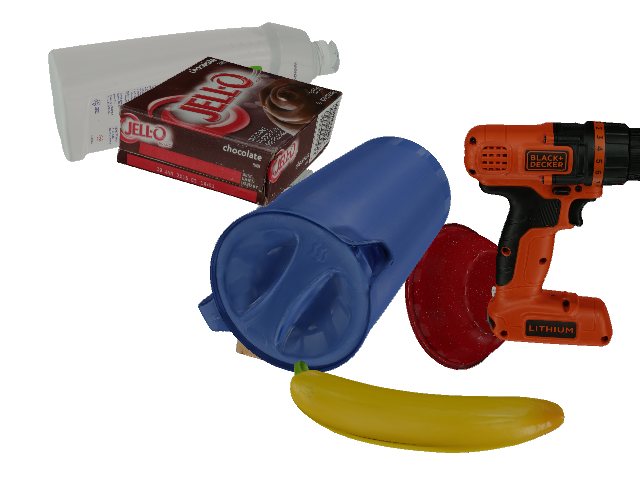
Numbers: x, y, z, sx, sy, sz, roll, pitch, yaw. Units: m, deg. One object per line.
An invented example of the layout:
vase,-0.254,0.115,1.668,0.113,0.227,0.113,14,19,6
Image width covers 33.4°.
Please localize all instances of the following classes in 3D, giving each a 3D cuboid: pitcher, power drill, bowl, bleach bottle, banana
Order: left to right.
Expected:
bleach bottle,-0.106,-0.138,0.941,0.250,0.068,0.103,-11,-31,-16
pitcher,0.013,0.001,0.887,0.149,0.145,0.242,23,30,16
banana,0.056,0.110,0.705,0.198,0.037,0.069,8,33,25
bowl,0.167,0.059,1.153,0.161,0.162,0.055,0,-6,-40
power drill,0.211,-0.008,0.888,0.184,0.188,0.057,3,18,11

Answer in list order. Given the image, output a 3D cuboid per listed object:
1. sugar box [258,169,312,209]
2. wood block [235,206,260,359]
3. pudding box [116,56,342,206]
sugar box,-0.038,0.016,1.158,0.048,0.176,0.093,2,14,12
wood block,-0.045,0.052,1.423,0.090,0.206,0.090,15,21,13
pudding box,-0.049,-0.065,0.600,0.090,0.039,0.113,18,26,13
